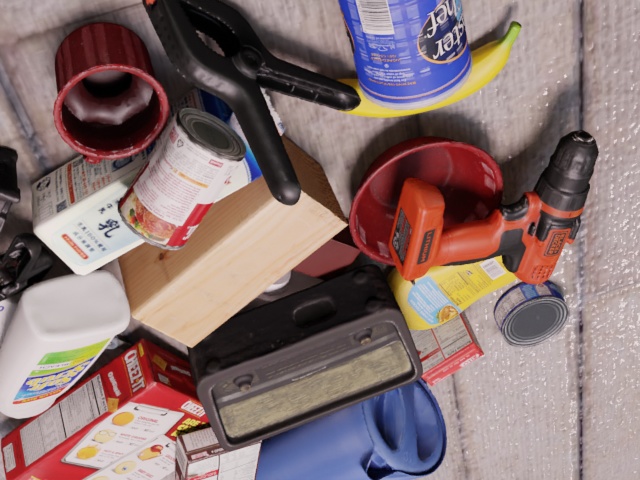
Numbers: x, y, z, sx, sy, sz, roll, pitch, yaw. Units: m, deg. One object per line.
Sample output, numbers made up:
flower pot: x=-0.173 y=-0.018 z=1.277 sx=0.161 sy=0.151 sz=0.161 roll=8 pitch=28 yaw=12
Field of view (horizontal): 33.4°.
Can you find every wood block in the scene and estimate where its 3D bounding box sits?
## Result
wood block: x=-0.088 y=-0.001 z=1.032 sx=0.206 sy=0.091 sz=0.090 roll=-38 pitch=137 yaw=17

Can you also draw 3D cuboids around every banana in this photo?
banana: x=0.094 y=-0.149 z=0.997 sx=0.198 sy=0.037 sz=0.069 roll=-19 pitch=131 yaw=0

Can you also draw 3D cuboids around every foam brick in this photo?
foam brick: x=-0.007 y=0.001 z=1.092 sx=0.078 sy=0.051 sz=0.053 roll=21 pitch=121 yaw=-33

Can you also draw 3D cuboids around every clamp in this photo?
clamp: x=-0.065 y=-0.132 z=0.884 sx=0.210 sy=0.164 sz=0.036 roll=37 pitch=133 yaw=-16
clamp: x=-0.295 y=0.038 z=0.963 sx=0.120 sy=0.039 sz=0.171 roll=-27 pitch=176 yaw=-7

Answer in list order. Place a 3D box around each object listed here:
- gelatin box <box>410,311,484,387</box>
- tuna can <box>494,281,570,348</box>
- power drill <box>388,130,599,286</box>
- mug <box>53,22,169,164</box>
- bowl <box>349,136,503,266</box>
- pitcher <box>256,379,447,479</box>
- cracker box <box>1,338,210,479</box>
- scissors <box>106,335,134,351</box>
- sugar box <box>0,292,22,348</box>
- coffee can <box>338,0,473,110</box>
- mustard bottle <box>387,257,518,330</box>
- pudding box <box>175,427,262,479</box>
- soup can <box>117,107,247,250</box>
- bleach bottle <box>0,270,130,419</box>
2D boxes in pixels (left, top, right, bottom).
gelatin box: x=0.138 y=0.113 z=1.219 sx=0.073 sy=0.089 sz=0.030 roll=-34 pitch=134 yaw=13
tuna can: x=0.252 y=0.088 z=1.274 sx=0.086 sy=0.034 sz=0.086 roll=-9 pitch=134 yaw=-10
power drill: x=0.170 y=-0.026 z=1.043 sx=0.187 sy=0.057 sz=0.184 roll=-3 pitch=131 yaw=-16
mug: x=-0.181 y=-0.119 z=0.898 sx=0.093 sy=0.081 sz=0.117 roll=4 pitch=130 yaw=-22
bowl: x=0.100 y=-0.050 z=1.077 sx=0.162 sy=0.055 sz=0.162 roll=-10 pitch=134 yaw=-11
pitcher: x=0.024 y=0.239 z=1.251 sx=0.148 sy=0.145 sz=0.243 roll=6 pitch=151 yaw=-44
cracker box: x=-0.221 y=0.214 z=1.195 sx=0.214 sy=0.072 sz=0.164 roll=-35 pitch=142 yaw=14
scissors: x=-0.222 y=0.094 z=1.125 sx=0.201 sy=0.016 sz=0.096 roll=13 pitch=137 yaw=-29
sugar box: x=-0.374 y=0.098 z=1.063 sx=0.093 sy=0.048 sz=0.176 roll=26 pitch=116 yaw=-36
coffee can: x=0.068 y=-0.195 z=0.897 sx=0.103 sy=0.103 sz=0.140 roll=-20 pitch=135 yaw=0
mustard bottle: x=0.131 y=0.047 z=1.177 sx=0.192 sy=0.058 sz=0.096 roll=-34 pitch=133 yaw=14
pudding box: x=-0.116 y=0.250 z=1.207 sx=0.090 sy=0.039 sz=0.114 roll=-14 pitch=147 yaw=-19
soup can: x=-0.115 y=-0.051 z=0.889 sx=0.068 sy=0.068 sz=0.102 roll=20 pitch=119 yaw=-33
bleach bottle: x=-0.273 y=0.120 z=1.075 sx=0.102 sy=0.068 sz=0.251 roll=-11 pitch=156 yaw=-32
